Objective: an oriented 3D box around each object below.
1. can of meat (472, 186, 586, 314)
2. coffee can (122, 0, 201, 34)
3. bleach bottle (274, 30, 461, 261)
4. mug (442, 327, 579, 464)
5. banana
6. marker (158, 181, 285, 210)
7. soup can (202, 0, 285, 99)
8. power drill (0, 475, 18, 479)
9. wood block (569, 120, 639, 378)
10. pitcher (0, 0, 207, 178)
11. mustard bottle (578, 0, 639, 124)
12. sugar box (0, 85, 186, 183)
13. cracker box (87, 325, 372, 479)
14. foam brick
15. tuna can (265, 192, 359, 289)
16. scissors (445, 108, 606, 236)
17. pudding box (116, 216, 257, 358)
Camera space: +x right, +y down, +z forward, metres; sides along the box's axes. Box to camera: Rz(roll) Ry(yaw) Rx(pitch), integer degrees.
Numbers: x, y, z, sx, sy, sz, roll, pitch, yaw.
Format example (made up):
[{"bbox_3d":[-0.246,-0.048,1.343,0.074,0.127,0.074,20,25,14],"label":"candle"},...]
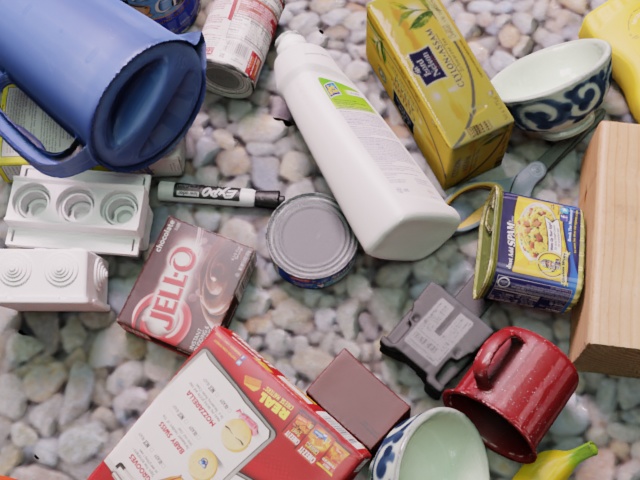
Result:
[{"bbox_3d":[0.185,0.010,0.940,0.084,0.057,0.102,12,60,-1],"label":"can of meat"},{"bbox_3d":[-0.176,-0.270,1.039,0.103,0.140,0.103,-1,69,2],"label":"coffee can"},{"bbox_3d":[0.029,-0.098,0.999,0.068,0.102,0.251,-45,59,29],"label":"bleach bottle"},{"bbox_3d":[0.159,0.120,0.894,0.093,0.117,0.081,19,60,44],"label":"mug"},{"bbox_3d":[0.168,0.251,0.868,0.037,0.070,0.197,33,66,-26],"label":"banana"},{"bbox_3d":[-0.093,-0.042,1.014,0.121,0.020,0.020,5,69,4],"label":"marker"},{"bbox_3d":[-0.081,-0.199,1.047,0.068,0.068,0.102,15,71,8],"label":"soup can"},{"bbox_3d":[-0.256,0.283,0.831,0.184,0.057,0.187,10,86,10],"label":"power drill"},{"bbox_3d":[0.276,0.010,0.940,0.090,0.091,0.206,7,70,4],"label":"wood block"},{"bbox_3d":[-0.236,-0.169,0.968,0.243,0.149,0.145,36,119,25],"label":"pitcher"},{"bbox_3d":[0.335,-0.150,1.016,0.096,0.058,0.192,-25,71,-10],"label":"mustard bottle"},{"bbox_3d":[-0.219,-0.106,1.031,0.176,0.048,0.093,0,66,-1],"label":"sugar box"},{"bbox_3d":[-0.086,0.204,0.873,0.164,0.072,0.213,39,90,16],"label":"cracker box"},{"bbox_3d":[0.033,0.143,0.922,0.078,0.051,0.053,41,77,16],"label":"foam brick"},{"bbox_3d":[-0.006,0.001,0.986,0.086,0.034,0.086,-1,69,2],"label":"tuna can"},{"bbox_3d":[0.207,-0.044,1.004,0.201,0.016,0.096,-26,72,-7],"label":"scissors"},{"bbox_3d":[-0.119,0.046,0.971,0.090,0.039,0.113,21,71,11],"label":"pudding box"}]
